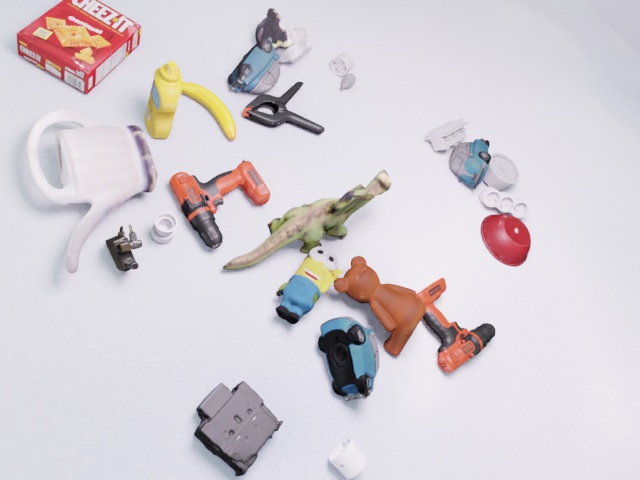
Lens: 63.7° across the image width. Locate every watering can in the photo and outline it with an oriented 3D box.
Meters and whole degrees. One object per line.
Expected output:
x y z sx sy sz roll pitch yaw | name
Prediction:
-0.419 -0.110 0.980 0.226 0.102 0.352 -12 68 -32 | watering can

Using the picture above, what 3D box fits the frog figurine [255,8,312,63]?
-0.099 -0.544 1.413 0.138 0.121 0.160 43 17 12 | frog figurine

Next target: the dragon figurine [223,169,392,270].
0.003 -0.054 1.076 0.416 0.238 0.123 -30 84 -38 | dragon figurine
